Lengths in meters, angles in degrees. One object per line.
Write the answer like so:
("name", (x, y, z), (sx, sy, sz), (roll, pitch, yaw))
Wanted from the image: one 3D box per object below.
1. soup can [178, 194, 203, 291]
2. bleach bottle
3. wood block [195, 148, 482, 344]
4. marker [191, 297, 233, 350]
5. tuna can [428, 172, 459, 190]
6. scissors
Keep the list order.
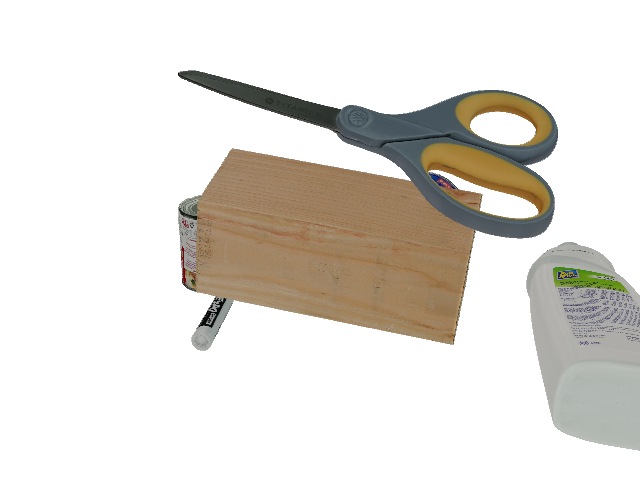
("soup can", (-0.137, 0.003, 1.296), (0.068, 0.102, 0.068), (0, 26, 0))
("bleach bottle", (0.216, 0.064, 0.829), (0.102, 0.068, 0.250), (9, 24, 2))
("wood block", (0.014, 0.003, 0.838), (0.206, 0.090, 0.090), (11, 34, 9))
("marker", (-0.098, 0.067, 1.018), (0.020, 0.020, 0.121), (0, 24, 11))
("tuna can", (0.129, -0.033, 1.227), (0.033, 0.086, 0.086), (-37, 21, -31))
("scissors", (0.035, -0.067, 0.549), (0.202, 0.096, 0.016), (30, -33, 16))
